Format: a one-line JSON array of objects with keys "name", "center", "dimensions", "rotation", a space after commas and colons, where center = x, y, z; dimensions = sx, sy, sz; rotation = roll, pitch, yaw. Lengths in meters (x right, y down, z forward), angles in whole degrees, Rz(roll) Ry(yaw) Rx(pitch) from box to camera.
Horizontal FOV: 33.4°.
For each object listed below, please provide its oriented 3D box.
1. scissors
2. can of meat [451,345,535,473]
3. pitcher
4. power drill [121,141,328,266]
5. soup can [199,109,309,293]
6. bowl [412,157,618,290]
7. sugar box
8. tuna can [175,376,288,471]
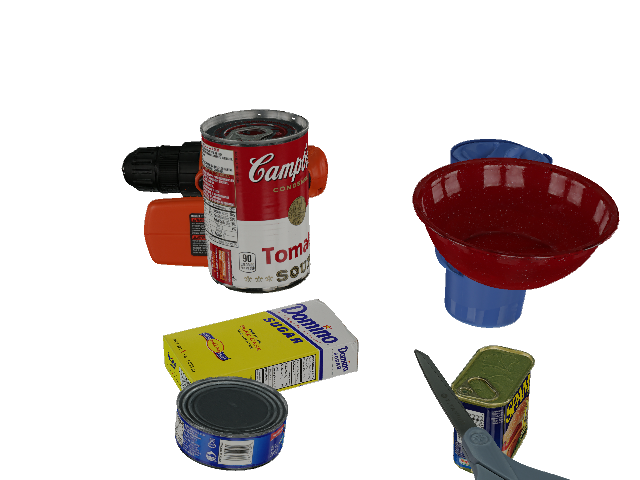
[{"name": "scissors", "center": [0.116, 0.129, 0.643], "dimensions": [0.096, 0.016, 0.201], "rotation": [2, 32, -4]}, {"name": "can of meat", "center": [0.162, 0.161, 1.008], "dimensions": [0.058, 0.084, 0.101], "rotation": [11, 27, 26]}, {"name": "pitcher", "center": [0.224, -0.006, 1.444], "dimensions": [0.149, 0.243, 0.145], "rotation": [4, 23, 4]}, {"name": "power drill", "center": [-0.090, -0.039, 0.887], "dimensions": [0.184, 0.057, 0.187], "rotation": [-1, 23, 5]}, {"name": "soup can", "center": [-0.041, -0.025, 0.682], "dimensions": [0.068, 0.102, 0.068], "rotation": [-1, 23, 0]}, {"name": "bowl", "center": [0.152, -0.007, 0.853], "dimensions": [0.162, 0.055, 0.162], "rotation": [1, 31, -1]}, {"name": "sugar box", "center": [-0.060, 0.112, 1.071], "dimensions": [0.176, 0.048, 0.093], "rotation": [-15, 32, -22]}, {"name": "tuna can", "center": [-0.069, 0.140, 0.821], "dimensions": [0.086, 0.034, 0.086], "rotation": [6, 22, -3]}]
